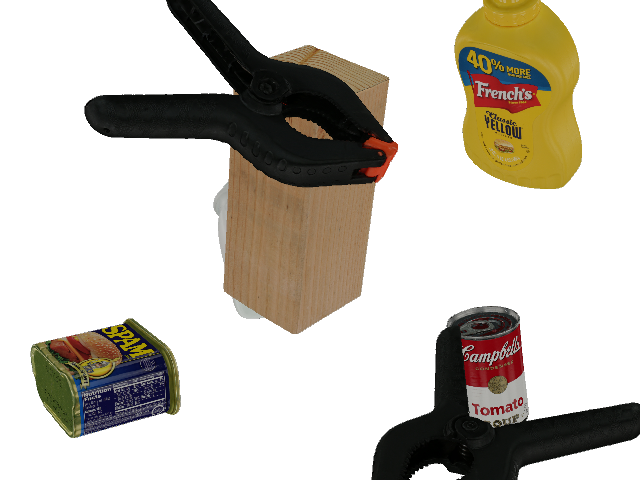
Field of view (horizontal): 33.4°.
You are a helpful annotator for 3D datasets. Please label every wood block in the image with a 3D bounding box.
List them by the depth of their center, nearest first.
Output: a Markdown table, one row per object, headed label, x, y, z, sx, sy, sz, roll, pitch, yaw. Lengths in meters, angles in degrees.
| label | x | y | z | sx | sy | sz | roll | pitch | yaw |
| --- | --- | --- | --- | --- | --- | --- | --- | --- | --- |
| wood block | -0.016 | -0.041 | 0.875 | 0.090 | 0.206 | 0.090 | 29 | 39 | 32 |

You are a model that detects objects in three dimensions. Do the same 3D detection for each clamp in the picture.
| label | x | y | z | sx | sy | sz | roll | pitch | yaw |
| --- | --- | --- | --- | --- | --- | --- | --- | --- | --- |
| clamp | -0.044 | -0.072 | 0.604 | 0.171 | 0.120 | 0.039 | 30 | -28 | 6 |
| clamp | 0.095 | 0.131 | 0.720 | 0.209 | 0.036 | 0.165 | -27 | 39 | -35 |

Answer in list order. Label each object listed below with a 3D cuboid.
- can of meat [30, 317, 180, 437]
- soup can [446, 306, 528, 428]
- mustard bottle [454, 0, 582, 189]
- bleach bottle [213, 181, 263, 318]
| label | x | y | z | sx | sy | sz | roll | pitch | yaw |
| --- | --- | --- | --- | --- | --- | --- | --- | --- | --- |
| can of meat | -0.169 | 0.106 | 0.827 | 0.083 | 0.057 | 0.102 | -12 | 21 | -30 |
| soup can | 0.158 | 0.122 | 1.008 | 0.068 | 0.102 | 0.068 | -8 | 19 | 3 |
| mustard bottle | 0.150 | -0.127 | 0.816 | 0.096 | 0.058 | 0.191 | 25 | -31 | 31 |
| bleach bottle | -0.077 | -0.005 | 1.212 | 0.102 | 0.068 | 0.251 | -7 | 29 | -16 |
